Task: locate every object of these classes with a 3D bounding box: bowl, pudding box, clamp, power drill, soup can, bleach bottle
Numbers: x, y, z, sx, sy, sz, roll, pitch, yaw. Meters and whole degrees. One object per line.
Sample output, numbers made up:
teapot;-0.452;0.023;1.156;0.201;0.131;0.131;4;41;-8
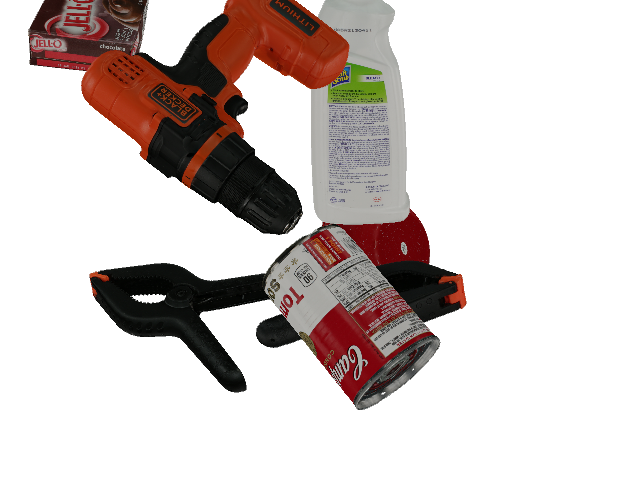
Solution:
bowl;0.076;0.012;1.230;0.161;0.162;0.055;0;-7;-43
pudding box;-0.206;-0.191;0.957;0.090;0.039;0.113;7;33;-5
clamp;0.031;0.051;0.885;0.172;0.039;0.120;-1;37;28
power drill;-0.055;-0.107;0.796;0.187;0.184;0.057;-49;-4;-41
clamp;-0.130;0.070;1.018;0.210;0.036;0.164;8;38;12
soup can;0.019;0.047;0.683;0.068;0.102;0.068;-35;-20;-15
bleach bottle;0.042;-0.138;1.036;0.102;0.251;0.068;-2;32;-5
